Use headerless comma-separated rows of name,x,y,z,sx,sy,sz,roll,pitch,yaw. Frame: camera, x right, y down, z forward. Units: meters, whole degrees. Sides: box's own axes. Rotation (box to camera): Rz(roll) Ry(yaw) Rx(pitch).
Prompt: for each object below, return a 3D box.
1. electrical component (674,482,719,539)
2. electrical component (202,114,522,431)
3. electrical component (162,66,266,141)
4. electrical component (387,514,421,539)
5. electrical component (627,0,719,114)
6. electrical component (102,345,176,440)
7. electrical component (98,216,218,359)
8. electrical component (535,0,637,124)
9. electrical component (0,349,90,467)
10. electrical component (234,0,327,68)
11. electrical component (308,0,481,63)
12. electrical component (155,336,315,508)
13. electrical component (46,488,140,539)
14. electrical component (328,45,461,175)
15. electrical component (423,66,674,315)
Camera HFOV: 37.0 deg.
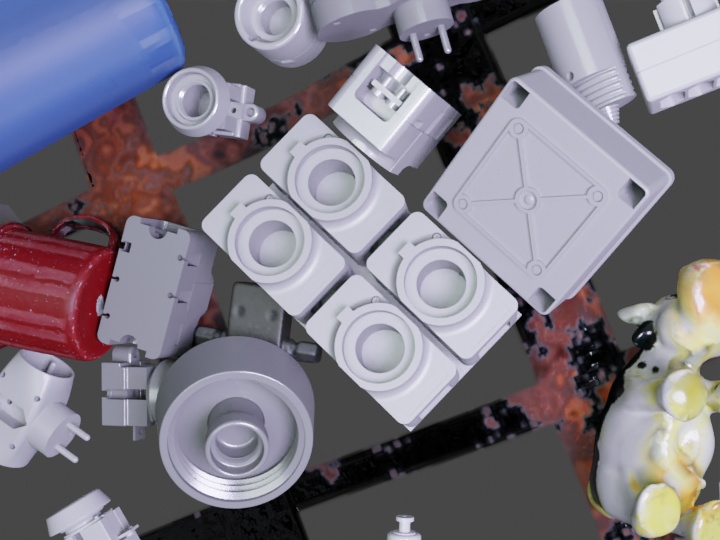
electrical component,0.229,0.166,0.645,0.077,0.043,0.079,-1,88,17
electrical component,0.000,0.000,0.696,0.186,0.060,0.105,43,88,13
electrical component,-0.106,-0.114,0.744,0.066,0.055,0.048,9,91,16
electrical component,0.028,0.201,0.706,0.040,0.040,0.078,2,89,17
electrical component,0.203,-0.148,0.657,0.083,0.047,0.075,-21,82,15
electrical component,-0.148,0.087,0.758,0.055,0.048,0.066,-2,88,24
electrical component,-0.138,0.012,0.751,0.050,0.056,0.089,16,93,16
electrical component,0.144,-0.128,0.676,0.043,0.043,0.081,-21,83,15
electrical component,-0.232,0.110,0.783,0.079,0.043,0.077,31,98,15
electrical component,-0.054,-0.170,0.734,0.055,0.047,0.055,0,89,17
electrical component,0.038,-0.172,0.696,0.138,0.052,0.073,-16,84,6
electrical component,-0.081,0.104,0.706,0.108,0.060,0.108,-2,109,-7
electrical component,-0.192,0.191,0.769,0.066,0.048,0.055,-31,88,14
electrical component,0.021,-0.099,0.688,0.050,0.089,0.055,42,100,13
electrical component,0.113,-0.049,0.659,0.109,0.056,0.108,43,123,13
